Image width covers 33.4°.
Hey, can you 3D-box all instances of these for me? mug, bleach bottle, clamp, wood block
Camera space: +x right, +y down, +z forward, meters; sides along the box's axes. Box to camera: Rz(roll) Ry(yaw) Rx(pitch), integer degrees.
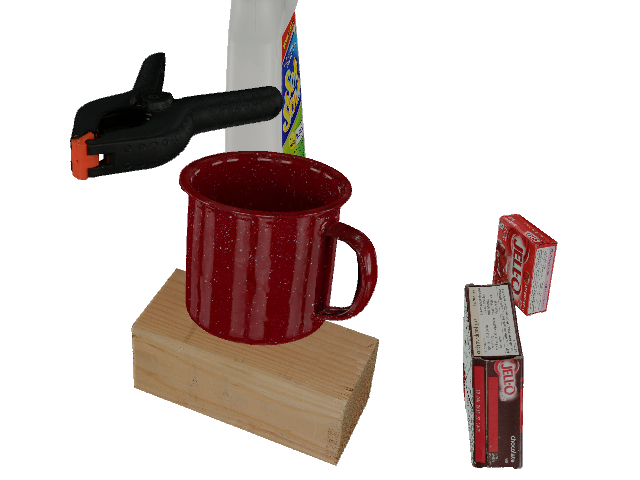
[{"bbox_3d":[-0.022,0.008,0.582,0.117,0.081,0.093,17,27,24],"label":"mug"},{"bbox_3d":[-0.052,-0.149,0.962,0.068,0.251,0.102,7,29,15],"label":"bleach bottle"},{"bbox_3d":[-0.122,-0.092,0.756,0.120,0.039,0.171,20,32,34],"label":"clamp"},{"bbox_3d":[-0.060,0.114,0.986,0.206,0.090,0.090,19,43,14],"label":"wood block"}]

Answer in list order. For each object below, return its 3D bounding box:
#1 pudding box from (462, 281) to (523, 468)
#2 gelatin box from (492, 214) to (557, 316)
[{"bbox_3d":[0.123,0.093,0.759,0.039,0.090,0.113,-1,24,4],"label":"pudding box"},{"bbox_3d":[0.221,0.026,1.167,0.030,0.089,0.073,-10,30,-21],"label":"gelatin box"}]
